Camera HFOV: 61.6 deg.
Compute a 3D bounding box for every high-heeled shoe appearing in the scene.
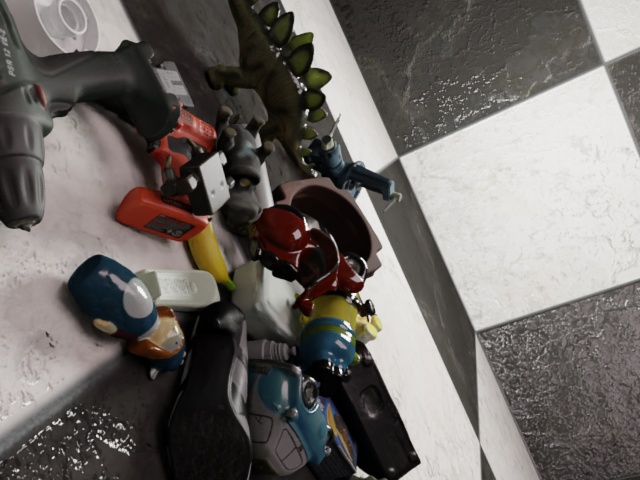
[{"bbox_3d":[-0.117,0.189,0.603,0.145,0.086,0.248,116,-23,-74],"label":"high-heeled shoe"}]

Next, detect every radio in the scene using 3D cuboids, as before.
[{"bbox_3d":[0.064,0.265,0.853,0.229,0.073,0.131,63,-22,-8],"label":"radio"}]

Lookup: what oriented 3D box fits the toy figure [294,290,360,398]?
[{"bbox_3d":[0.015,0.128,0.755,0.180,0.089,0.082,-87,156,-56],"label":"toy figure"}]

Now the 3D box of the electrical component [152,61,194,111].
[{"bbox_3d":[-0.219,-0.212,0.769,0.074,0.048,0.119,67,21,-2],"label":"electrical component"}]

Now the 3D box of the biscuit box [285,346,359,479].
[{"bbox_3d":[-0.015,0.250,0.767,0.202,0.063,0.059,61,19,-19],"label":"biscuit box"}]

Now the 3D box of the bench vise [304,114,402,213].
[{"bbox_3d":[0.081,-0.153,1.265,0.129,0.241,0.223,-51,152,-32],"label":"bench vise"}]

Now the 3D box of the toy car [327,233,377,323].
[{"bbox_3d":[0.039,0.087,1.055,0.202,0.089,0.053,67,15,-5],"label":"toy car"}]

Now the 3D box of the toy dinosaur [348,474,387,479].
[{"bbox_3d":[0.028,0.413,0.634,0.192,0.131,0.404,60,21,15],"label":"toy dinosaur"}]

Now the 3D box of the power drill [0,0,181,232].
[{"bbox_3d":[-0.243,-0.127,0.519,0.207,0.086,0.232,-22,83,-47],"label":"power drill"}]

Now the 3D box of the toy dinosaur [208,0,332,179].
[{"bbox_3d":[-0.095,-0.315,0.991,0.470,0.199,0.105,63,16,-17],"label":"toy dinosaur"}]

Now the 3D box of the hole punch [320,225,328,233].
[{"bbox_3d":[0.057,-0.034,1.250,0.142,0.092,0.116,4,61,-65],"label":"hole punch"}]

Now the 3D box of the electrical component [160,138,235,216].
[{"bbox_3d":[-0.141,-0.072,0.624,0.102,0.045,0.078,-66,150,-52],"label":"electrical component"}]

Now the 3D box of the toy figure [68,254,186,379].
[{"bbox_3d":[-0.180,0.081,0.532,0.064,0.058,0.154,-52,127,-24],"label":"toy figure"}]

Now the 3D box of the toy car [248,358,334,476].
[{"bbox_3d":[-0.055,0.227,0.653,0.103,0.109,0.161,-49,129,-44],"label":"toy car"}]

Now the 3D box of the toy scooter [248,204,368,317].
[{"bbox_3d":[-0.028,0.033,0.730,0.184,0.075,0.135,33,42,1],"label":"toy scooter"}]

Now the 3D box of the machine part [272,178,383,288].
[{"bbox_3d":[-0.002,-0.003,0.937,0.201,0.087,0.201,-17,70,-46],"label":"machine part"}]

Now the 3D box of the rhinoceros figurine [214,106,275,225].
[{"bbox_3d":[-0.118,-0.104,0.752,0.073,0.112,0.190,14,40,-27],"label":"rhinoceros figurine"}]

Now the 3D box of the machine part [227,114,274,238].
[{"bbox_3d":[-0.121,-0.097,0.857,0.079,0.079,0.243,34,37,-58],"label":"machine part"}]

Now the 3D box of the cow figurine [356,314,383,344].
[{"bbox_3d":[0.028,0.134,0.996,0.167,0.098,0.068,47,24,0],"label":"cow figurine"}]
